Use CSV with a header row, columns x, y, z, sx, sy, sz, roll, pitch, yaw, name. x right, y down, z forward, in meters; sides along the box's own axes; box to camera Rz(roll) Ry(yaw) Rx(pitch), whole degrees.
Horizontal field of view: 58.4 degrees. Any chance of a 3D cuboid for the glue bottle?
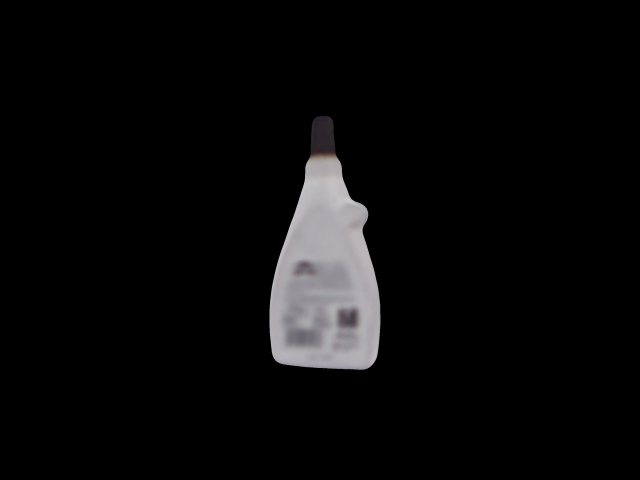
x,y,z,sx,sy,sz,roll,pitch,yaw,name
0.004,0.001,0.400,0.078,0.173,0.037,1,7,11,glue bottle
